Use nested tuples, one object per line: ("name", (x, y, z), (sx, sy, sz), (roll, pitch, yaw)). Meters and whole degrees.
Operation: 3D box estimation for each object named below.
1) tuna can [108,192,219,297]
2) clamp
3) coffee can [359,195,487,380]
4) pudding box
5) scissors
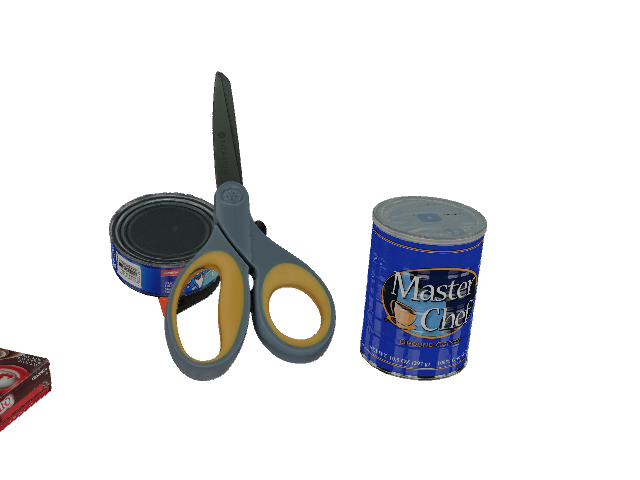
("tuna can", (-0.112, 0.003, 0.787), (0.086, 0.034, 0.086), (3, 39, -3))
("clamp", (-0.134, 0.025, 1.247), (0.120, 0.039, 0.171), (-6, 38, 19))
("coffee can", (0.093, 0.042, 0.979), (0.103, 0.140, 0.103), (4, 23, -2))
("pudding box", (-0.312, 0.130, 0.951), (0.114, 0.039, 0.089), (7, 23, 20))
("scissors", (-0.031, -0.011, 0.581), (0.096, 0.201, 0.016), (12, -36, -1))
